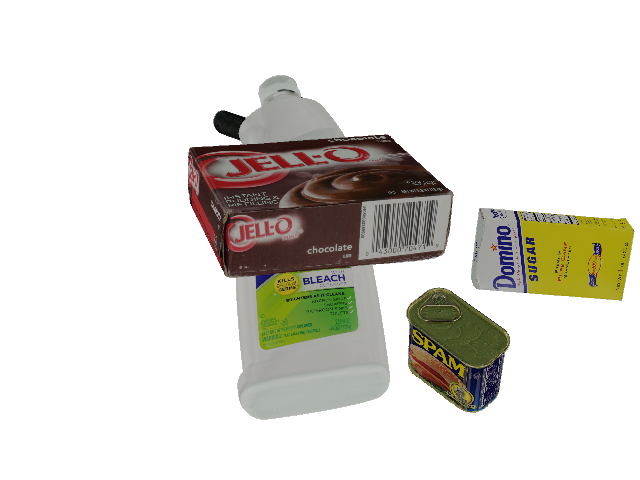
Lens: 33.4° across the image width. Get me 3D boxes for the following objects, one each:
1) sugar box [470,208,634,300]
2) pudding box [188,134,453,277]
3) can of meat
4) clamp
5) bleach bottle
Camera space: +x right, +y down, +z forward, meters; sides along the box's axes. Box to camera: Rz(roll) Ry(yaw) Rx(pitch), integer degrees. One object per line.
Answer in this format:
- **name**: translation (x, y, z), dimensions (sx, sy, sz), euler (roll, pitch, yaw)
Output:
- **sugar box**: translation (0.271, 0.016, 1.256), dimensions (0.176, 0.093, 0.048), euler (3, 21, 0)
- **pudding box**: translation (-0.003, -0.020, 0.530), dimensions (0.113, 0.039, 0.090), euler (-3, 25, -17)
- **can of meat**: translation (0.132, 0.110, 1.045), dimensions (0.057, 0.084, 0.102), euler (-36, 55, -27)
- **clamp**: translation (-0.034, -0.103, 1.131), dimensions (0.120, 0.039, 0.172), euler (-15, 39, -23)
- **bleach bottle**: translation (-0.021, -0.008, 0.746), dimensions (0.102, 0.251, 0.068), euler (-10, -29, -1)
